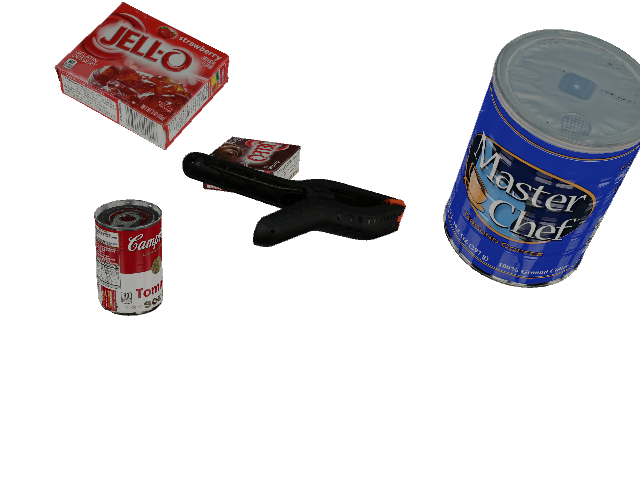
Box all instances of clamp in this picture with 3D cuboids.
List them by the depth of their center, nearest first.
[{"bbox_3d":[-0.006,-0.028,0.964,0.209,0.036,0.165,8,22,-27],"label":"clamp"}]

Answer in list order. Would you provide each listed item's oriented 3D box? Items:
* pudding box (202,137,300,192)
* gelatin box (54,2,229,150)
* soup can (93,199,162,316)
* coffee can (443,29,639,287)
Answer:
[{"bbox_3d":[-0.081,-0.089,1.273,0.090,0.039,0.113,8,24,13],"label":"pudding box"},{"bbox_3d":[-0.117,-0.110,0.703,0.089,0.073,0.030,29,-31,14],"label":"gelatin box"},{"bbox_3d":[-0.197,0.018,1.099,0.068,0.102,0.068,2,26,-1],"label":"soup can"},{"bbox_3d":[0.146,-0.051,0.697,0.102,0.103,0.140,0,-38,-10],"label":"coffee can"}]
